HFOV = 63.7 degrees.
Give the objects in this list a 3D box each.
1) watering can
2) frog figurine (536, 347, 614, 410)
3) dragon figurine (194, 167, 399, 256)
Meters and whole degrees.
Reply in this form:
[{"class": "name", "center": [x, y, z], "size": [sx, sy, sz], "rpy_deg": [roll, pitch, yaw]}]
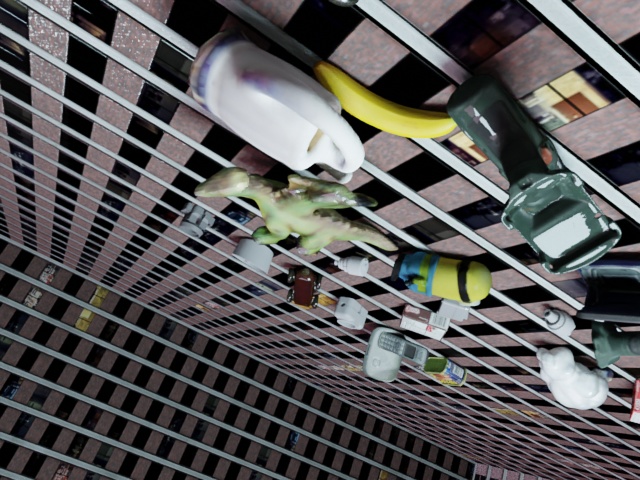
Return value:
[{"class": "watering can", "center": [-0.041, -0.151, 0.665], "size": [0.225, 0.104, 0.346], "rpy_deg": [35, 180, 5]}, {"class": "frog figurine", "center": [0.545, 0.303, 1.132], "size": [0.158, 0.123, 0.138], "rpy_deg": [23, 178, -32]}, {"class": "dragon figurine", "center": [0.003, -0.042, 0.827], "size": [0.409, 0.123, 0.242], "rpy_deg": [12, 173, -20]}]
